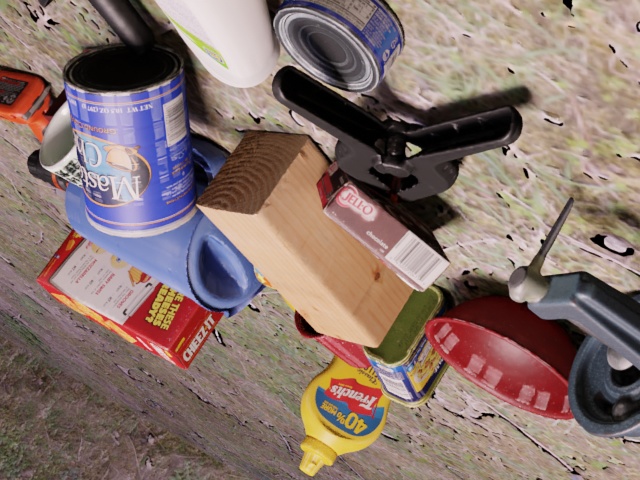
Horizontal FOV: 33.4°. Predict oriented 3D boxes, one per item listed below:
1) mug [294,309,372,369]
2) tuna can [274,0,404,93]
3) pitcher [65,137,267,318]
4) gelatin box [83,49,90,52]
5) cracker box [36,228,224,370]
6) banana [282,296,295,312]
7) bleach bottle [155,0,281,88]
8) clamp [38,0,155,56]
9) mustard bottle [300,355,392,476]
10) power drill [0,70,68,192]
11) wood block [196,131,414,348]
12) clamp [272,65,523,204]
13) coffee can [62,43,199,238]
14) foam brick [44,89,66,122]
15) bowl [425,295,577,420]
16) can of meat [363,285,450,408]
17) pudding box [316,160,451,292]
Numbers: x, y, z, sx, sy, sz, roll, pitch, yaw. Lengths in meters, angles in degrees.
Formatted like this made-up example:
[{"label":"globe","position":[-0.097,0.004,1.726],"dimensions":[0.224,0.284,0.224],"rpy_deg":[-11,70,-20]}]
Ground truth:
[{"label":"mug","position":[0.043,0.078,1.122],"dimensions":[0.117,0.093,0.081],"rpy_deg":[-28,130,27]},{"label":"tuna can","position":[0.012,-0.139,0.719],"dimensions":[0.086,0.033,0.086],"rpy_deg":[29,161,11]},{"label":"pitcher","position":[-0.164,-0.030,1.138],"dimensions":[0.243,0.149,0.144],"rpy_deg":[21,172,40]},{"label":"gelatin box","position":[-0.187,-0.149,1.013],"dimensions":[0.089,0.030,0.073],"rpy_deg":[8,149,52]},{"label":"cracker box","position":[-0.205,0.036,1.276],"dimensions":[0.214,0.164,0.072],"rpy_deg":[24,161,26]},{"label":"banana","position":[0.016,0.115,1.305],"dimensions":[0.070,0.037,0.197],"rpy_deg":[14,153,42]},{"label":"bleach bottle","position":[-0.080,-0.168,0.719],"dimensions":[0.102,0.068,0.251],"rpy_deg":[43,175,13]},{"label":"clamp","position":[-0.204,-0.222,0.855],"dimensions":[0.120,0.039,0.171],"rpy_deg":[19,154,22]},{"label":"mustard bottle","position":[0.034,0.176,1.188],"dimensions":[0.096,0.191,0.058],"rpy_deg":[33,161,-1]},{"label":"power drill","position":[-0.324,-0.120,1.258],"dimensions":[0.185,0.057,0.187],"rpy_deg":[13,155,37]},{"label":"wood block","position":[-0.006,0.002,0.993],"dimensions":[0.090,0.090,0.206],"rpy_deg":[11,150,47]},{"label":"clamp","position":[0.046,-0.070,0.773],"dimensions":[0.164,0.036,0.210],"rpy_deg":[14,168,1]},{"label":"coffee can","position":[-0.163,-0.088,0.932],"dimensions":[0.103,0.102,0.140],"rpy_deg":[21,130,31]},{"label":"foam brick","position":[-0.237,-0.129,1.102],"dimensions":[0.078,0.053,0.051],"rpy_deg":[11,150,49]},{"label":"bowl","position":[0.179,0.099,0.984],"dimensions":[0.162,0.055,0.162],"rpy_deg":[29,160,12]},{"label":"can of meat","position":[0.092,0.102,1.060],"dimensions":[0.058,0.102,0.084],"rpy_deg":[21,155,33]},{"label":"pudding box","position":[0.051,-0.015,0.891],"dimensions":[0.113,0.039,0.090],"rpy_deg":[40,-169,-14]}]
